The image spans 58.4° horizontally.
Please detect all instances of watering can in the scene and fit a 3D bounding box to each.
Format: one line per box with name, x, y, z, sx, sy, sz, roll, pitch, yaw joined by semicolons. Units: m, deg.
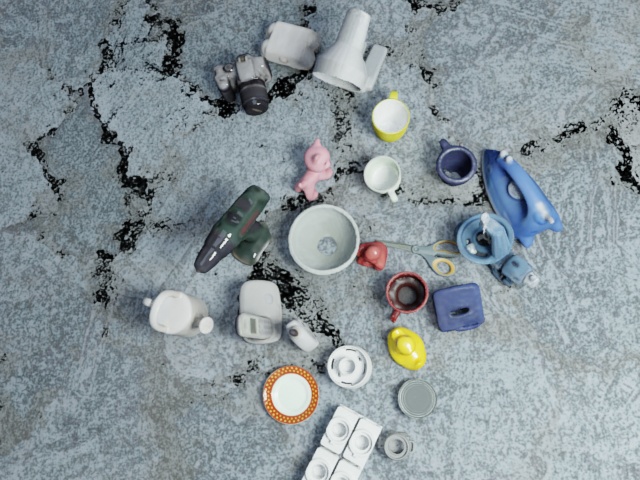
watering can;-0.322;0.164;1.291;0.172;0.194;0.101;-3;77;7

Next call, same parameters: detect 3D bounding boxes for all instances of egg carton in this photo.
egg carton;-0.075;-0.496;1.468;0.150;0.069;0.107;17;80;11

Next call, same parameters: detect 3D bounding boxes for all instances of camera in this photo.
camera;-0.189;-0.387;1.443;0.143;0.101;0.137;-14;76;4

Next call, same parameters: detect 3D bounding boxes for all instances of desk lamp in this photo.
desk lamp;0.074;-0.432;1.360;0.117;0.214;0.203;20;81;12

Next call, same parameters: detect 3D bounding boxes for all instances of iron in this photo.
iron;0.441;-0.119;1.279;0.118;0.141;0.258;-29;75;1

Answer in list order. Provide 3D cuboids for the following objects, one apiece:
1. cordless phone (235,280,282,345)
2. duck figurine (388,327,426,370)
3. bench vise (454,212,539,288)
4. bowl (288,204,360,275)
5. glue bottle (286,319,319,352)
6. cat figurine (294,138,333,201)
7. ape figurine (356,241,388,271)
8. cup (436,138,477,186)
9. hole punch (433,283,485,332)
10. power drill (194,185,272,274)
cordless phone;-0.146;0.157;1.273;0.094;0.185;0.147;-9;76;6
duck figurine;0.191;0.238;1.262;0.077;0.086;0.104;-35;75;-1
bench vise;0.387;0.008;1.217;0.207;0.220;0.121;26;82;12
bowl;0.012;0.005;1.343;0.167;0.075;0.167;-2;77;7
glue bottle;-0.046;0.206;1.255;0.037;0.173;0.078;-38;75;-2
cat figurine;-0.017;-0.171;1.363;0.067;0.118;0.128;30;83;13
ape figurine;0.121;0.033;1.313;0.076;0.092;0.077;-35;75;-1
cup;0.307;-0.173;1.332;0.091;0.095;0.117;-27;75;1
hole punch;0.307;0.151;1.263;0.108;0.091;0.101;-13;76;5
power drill;-0.184;-0.008;1.303;0.075;0.208;0.230;30;83;13
